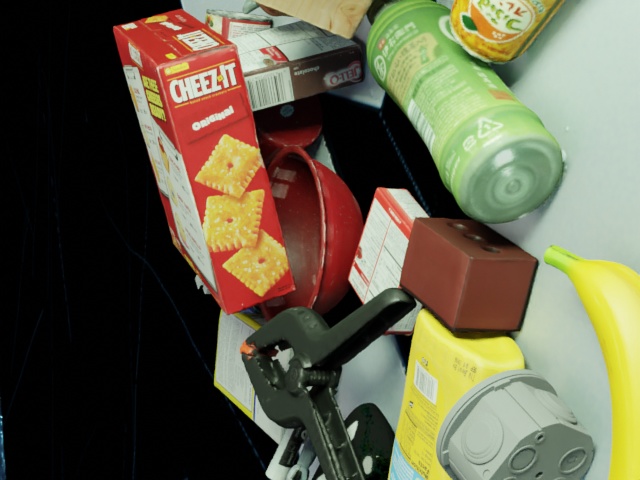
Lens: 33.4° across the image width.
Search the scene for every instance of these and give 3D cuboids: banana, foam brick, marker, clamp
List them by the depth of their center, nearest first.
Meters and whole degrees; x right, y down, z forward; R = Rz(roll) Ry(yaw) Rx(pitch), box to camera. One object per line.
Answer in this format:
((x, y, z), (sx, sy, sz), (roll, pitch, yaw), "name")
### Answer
((0.160, 0.095, 0.554), (0.070, 0.037, 0.198), (-21, 71, 61), "banana")
((0.095, 0.021, 0.690), (0.078, 0.052, 0.051), (-138, 54, -59), "foam brick")
((0.000, 0.094, 0.801), (0.210, 0.036, 0.164), (27, 104, 58), "clamp")
((-0.015, 0.153, 0.926), (0.121, 0.020, 0.020), (-66, 27, 6), "marker")

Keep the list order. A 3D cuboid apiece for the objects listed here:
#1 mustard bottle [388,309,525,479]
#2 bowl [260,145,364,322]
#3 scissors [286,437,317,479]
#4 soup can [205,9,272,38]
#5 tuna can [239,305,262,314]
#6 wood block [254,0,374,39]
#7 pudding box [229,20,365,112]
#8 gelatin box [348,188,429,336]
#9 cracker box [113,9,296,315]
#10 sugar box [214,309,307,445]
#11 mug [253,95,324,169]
((0.081, 0.148, 0.703), (0.096, 0.058, 0.192), (-138, 55, -62), "mustard bottle")
((-0.006, 0.001, 0.913), (0.162, 0.055, 0.162), (-178, 90, -66), "bowl")
((-0.011, 0.175, 0.859), (0.202, 0.016, 0.096), (101, -167, -67), "scissors")
((-0.089, -0.182, 1.099), (0.069, 0.068, 0.102), (-144, 58, -62), "soup can")
((-0.067, 0.028, 1.016), (0.034, 0.086, 0.086), (3, 91, 22), "tuna can")
((0.026, -0.249, 0.713), (0.206, 0.090, 0.090), (123, 162, -48), "wood block")
((-0.030, -0.151, 0.910), (0.090, 0.113, 0.039), (-128, 27, -56), "pudding box")
((0.057, 0.016, 0.803), (0.073, 0.030, 0.089), (-123, 42, -50), "gelatin box")
((-0.095, -0.069, 0.881), (0.164, 0.072, 0.214), (-137, 31, -59), "cracker box")
((-0.050, 0.122, 1.017), (0.176, 0.048, 0.093), (24, 110, 61), "sugar box")
((-0.059, -0.110, 0.976), (0.082, 0.117, 0.093), (-35, 33, 55), "mug")
